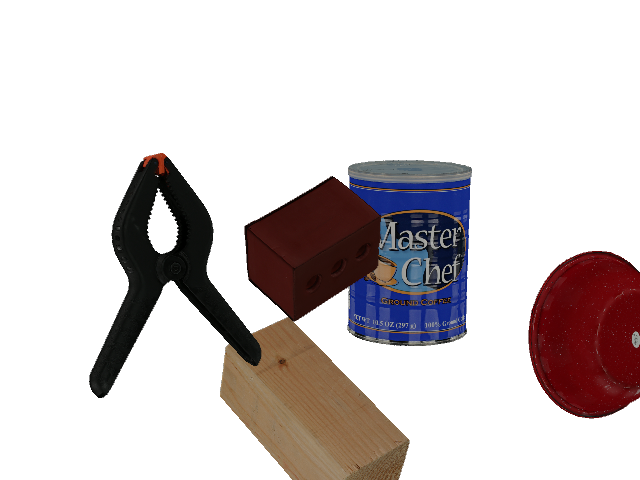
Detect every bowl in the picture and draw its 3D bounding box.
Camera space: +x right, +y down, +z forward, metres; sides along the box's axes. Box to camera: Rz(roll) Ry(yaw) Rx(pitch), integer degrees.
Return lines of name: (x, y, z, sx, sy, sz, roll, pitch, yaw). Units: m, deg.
bowl: (0.277, 0.091, 1.004, 0.161, 0.162, 0.055, 0, 0, -27)

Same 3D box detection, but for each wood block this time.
wood block: (-0.010, 0.190, 1.148, 0.090, 0.090, 0.206, -23, 50, -32)

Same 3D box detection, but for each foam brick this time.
foam brick: (-0.005, 0.005, 0.706, 0.078, 0.053, 0.051, -32, 53, -28)

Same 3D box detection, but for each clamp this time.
clamp: (-0.126, 0.029, 0.947, 0.164, 0.210, 0.036, 0, -2, -34)

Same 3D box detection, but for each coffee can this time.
coffee can: (0.074, 0.007, 0.897, 0.103, 0.140, 0.103, 0, 10, 0)
